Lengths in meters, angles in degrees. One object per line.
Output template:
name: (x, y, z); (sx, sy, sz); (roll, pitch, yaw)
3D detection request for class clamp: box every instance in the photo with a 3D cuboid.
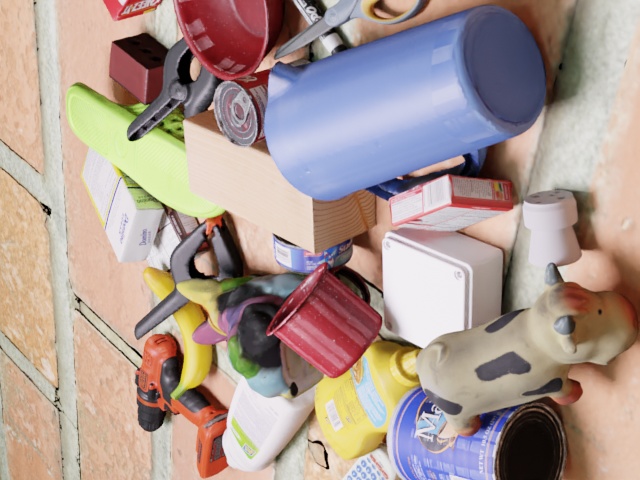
clamp: (-0.160, -0.165, 1.211); (0.120, 0.039, 0.171); (18, 101, 21)
clamp: (-0.138, 0.068, 1.338); (0.164, 0.036, 0.210); (21, 118, 4)

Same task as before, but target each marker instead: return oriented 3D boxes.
marker: (0.000, -0.213, 1.050); (0.121, 0.020, 0.020); (57, 143, 13)

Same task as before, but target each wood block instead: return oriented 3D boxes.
wood block: (-0.045, -0.072, 1.125); (0.206, 0.090, 0.091); (25, 128, 41)

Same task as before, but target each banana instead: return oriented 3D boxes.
banana: (-0.181, 0.119, 1.417); (0.037, 0.069, 0.198); (19, 125, 53)

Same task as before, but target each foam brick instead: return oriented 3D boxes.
foam brick: (-0.211, -0.208, 1.290); (0.078, 0.052, 0.051); (39, 136, 31)

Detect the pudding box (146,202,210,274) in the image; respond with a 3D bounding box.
pudding box: (-0.199, -0.006, 1.398); (0.114, 0.039, 0.090); (-31, 85, 56)

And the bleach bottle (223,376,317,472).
bleach bottle: (-0.078, 0.223, 1.355); (0.103, 0.067, 0.251); (54, 144, 18)

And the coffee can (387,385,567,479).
coffee can: (0.148, 0.197, 1.021); (0.141, 0.102, 0.103); (2, 110, 51)

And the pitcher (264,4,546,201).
pitcher: (0.079, -0.112, 0.932); (0.243, 0.148, 0.145); (-12, 85, 50)

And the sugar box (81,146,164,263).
sugar box: (-0.259, -0.062, 1.391); (0.176, 0.048, 0.093); (56, 136, 36)

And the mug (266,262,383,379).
mug: (0.012, 0.075, 1.060); (0.081, 0.117, 0.093); (40, 138, -6)

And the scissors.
scissors: (0.017, -0.231, 1.003); (0.202, 0.016, 0.096); (-2, 102, 44)

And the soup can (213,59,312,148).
soup can: (-0.047, -0.140, 1.079); (0.069, 0.102, 0.068); (28, 130, 40)

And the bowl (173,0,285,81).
bowl: (-0.086, -0.249, 1.107); (0.162, 0.055, 0.162); (28, 130, 40)

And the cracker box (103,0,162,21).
cracker box: (-0.200, -0.369, 1.171); (0.214, 0.071, 0.164); (-35, 80, 54)

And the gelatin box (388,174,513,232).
gelatin box: (0.116, -0.033, 0.957); (0.089, 0.073, 0.030); (-22, 68, 55)

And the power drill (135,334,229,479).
power drill: (-0.198, 0.250, 1.522); (0.188, 0.057, 0.184); (40, 136, 31)

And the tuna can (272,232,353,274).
tuna can: (-0.007, 0.001, 1.122); (0.086, 0.085, 0.034); (26, 129, 41)

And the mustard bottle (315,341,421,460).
mustard bottle: (0.062, 0.162, 1.146); (0.192, 0.058, 0.096); (-49, 55, 51)
